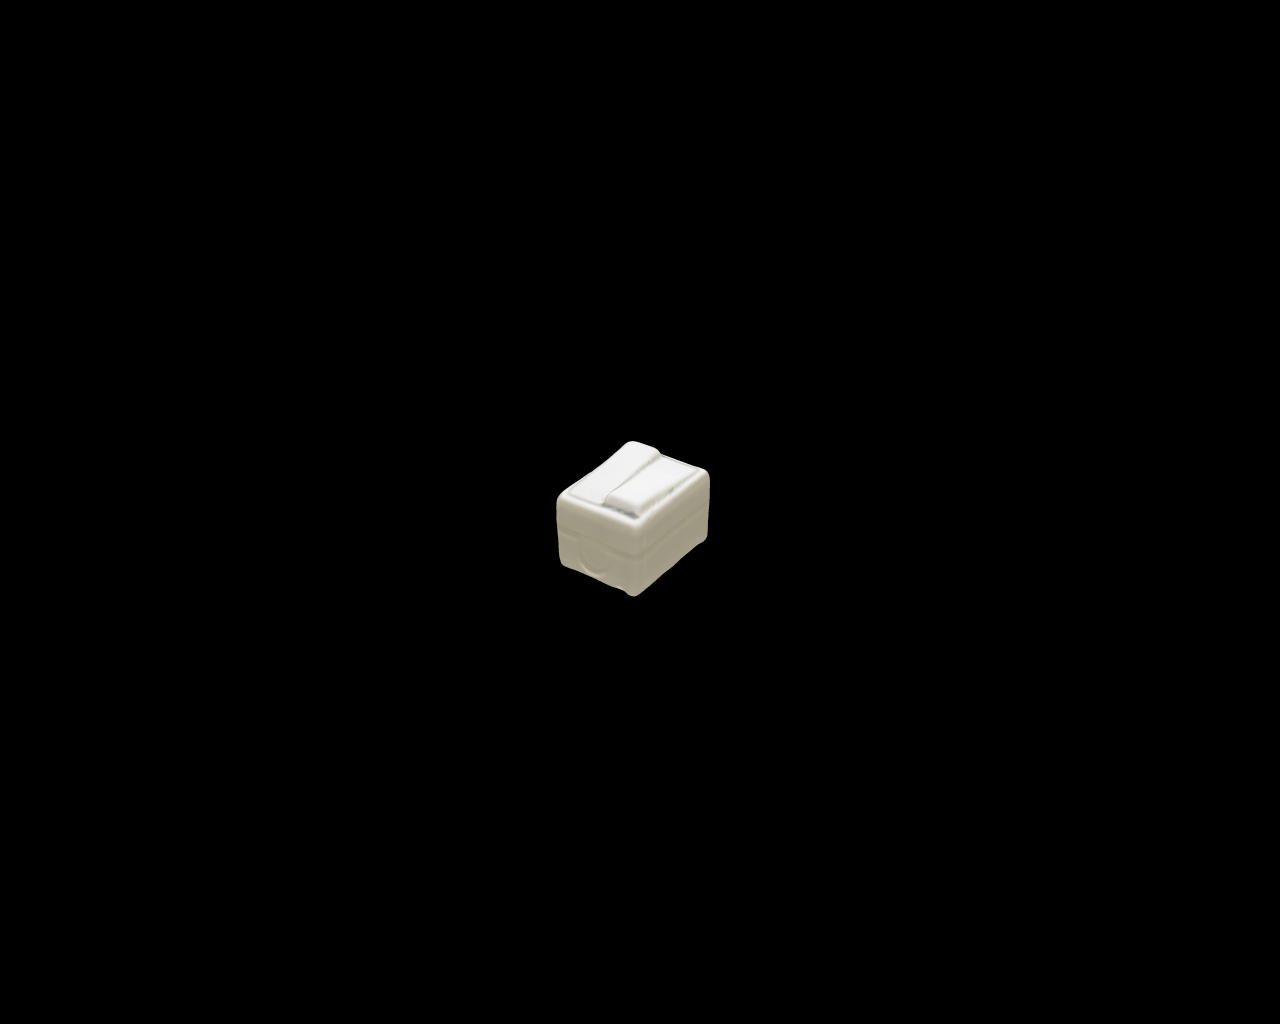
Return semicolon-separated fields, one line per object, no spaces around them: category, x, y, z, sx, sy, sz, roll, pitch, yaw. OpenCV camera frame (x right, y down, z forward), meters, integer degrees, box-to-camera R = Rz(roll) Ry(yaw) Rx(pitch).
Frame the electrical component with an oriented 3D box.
electrical component;0.001;-0.003;0.650;0.062;0.061;0.096;22;40;30
